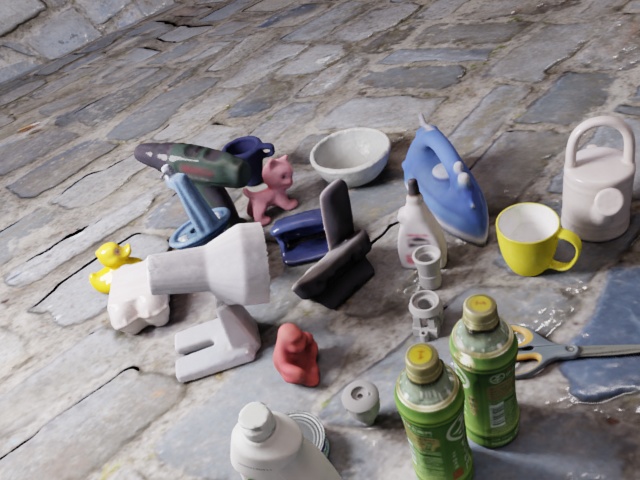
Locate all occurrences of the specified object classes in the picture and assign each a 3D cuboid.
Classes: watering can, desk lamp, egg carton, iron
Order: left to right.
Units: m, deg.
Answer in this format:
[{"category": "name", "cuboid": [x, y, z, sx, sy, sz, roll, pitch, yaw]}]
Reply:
[{"category": "egg carton", "cuboid": [-0.315, 0.095, 1.012, 0.107, 0.069, 0.150, -18, 38, -1]}, {"category": "desk lamp", "cuboid": [-0.152, 0.087, 0.845, 0.203, 0.214, 0.117, -19, 38, -2]}, {"category": "iron", "cuboid": [0.226, -0.116, 1.007, 0.118, 0.142, 0.257, -20, 38, -3]}, {"category": "watering can", "cuboid": [0.425, -0.095, 0.866, 0.101, 0.194, 0.172, -17, 38, 1]}]

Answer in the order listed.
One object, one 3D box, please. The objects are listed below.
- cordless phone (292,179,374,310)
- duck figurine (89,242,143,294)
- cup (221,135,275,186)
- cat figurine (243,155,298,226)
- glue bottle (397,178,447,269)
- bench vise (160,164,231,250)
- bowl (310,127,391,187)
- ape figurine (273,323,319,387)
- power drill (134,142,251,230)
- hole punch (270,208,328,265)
[{"category": "cordless phone", "cuboid": [0.008, 0.003, 0.909, 0.093, 0.185, 0.148, 21, 52, 38]}, {"category": "duck figurine", "cuboid": [-0.394, 0.046, 1.087, 0.105, 0.086, 0.077, -27, 40, -13]}, {"category": "cup", "cuboid": [-0.145, -0.168, 1.245, 0.117, 0.095, 0.091, -5, 40, 15]}, {"category": "cat figurine", "cuboid": [-0.098, -0.110, 1.140, 0.128, 0.118, 0.067, -34, 41, -20]}, {"category": "glue bottle", "cuboid": [0.154, -0.026, 0.900, 0.078, 0.173, 0.037, -3, 41, 18]}, {"category": "bench vise", "cuboid": [-0.187, -0.030, 0.995, 0.206, 0.220, 0.122, 10, 46, 30]}, {"category": "bowl", "cuboid": [0.067, -0.158, 1.171, 0.167, 0.075, 0.167, -10, 39, 9]}, {"category": "ape figurine", "cuboid": [-0.036, 0.157, 0.816, 0.075, 0.092, 0.078, 15, 48, 34]}, {"category": "power drill", "cuboid": [-0.226, -0.094, 1.095, 0.229, 0.209, 0.076, 2, 42, 23]}, {"category": "hole punch", "cuboid": [-0.034, -0.021, 1.031, 0.108, 0.091, 0.101, -14, 39, 4]}]
